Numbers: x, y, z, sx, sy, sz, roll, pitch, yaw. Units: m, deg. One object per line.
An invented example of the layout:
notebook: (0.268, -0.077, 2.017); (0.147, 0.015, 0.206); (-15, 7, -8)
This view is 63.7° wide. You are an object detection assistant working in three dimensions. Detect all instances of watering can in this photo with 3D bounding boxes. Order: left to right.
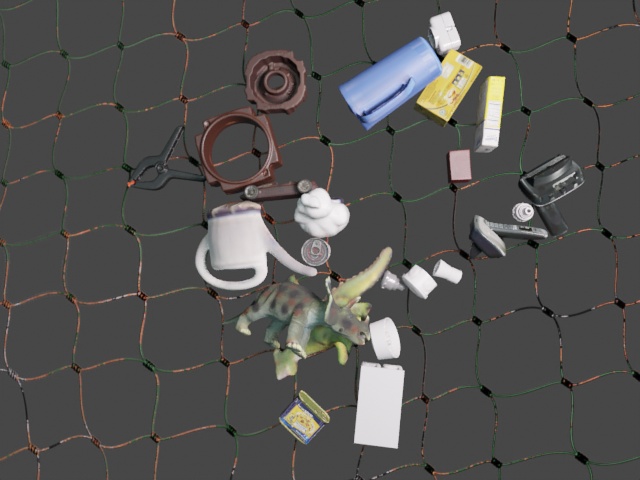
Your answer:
watering can: (-0.172, 0.010, 1.297); (0.346, 0.104, 0.225); (-7, 88, 24)

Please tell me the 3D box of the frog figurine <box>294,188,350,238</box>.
frog figurine: (0.004, -0.065, 1.282); (0.137, 0.159, 0.123); (9, 90, 4)

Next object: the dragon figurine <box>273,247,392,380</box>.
dragon figurine: (0.002, 0.169, 1.301); (0.243, 0.121, 0.412); (22, 85, 13)
